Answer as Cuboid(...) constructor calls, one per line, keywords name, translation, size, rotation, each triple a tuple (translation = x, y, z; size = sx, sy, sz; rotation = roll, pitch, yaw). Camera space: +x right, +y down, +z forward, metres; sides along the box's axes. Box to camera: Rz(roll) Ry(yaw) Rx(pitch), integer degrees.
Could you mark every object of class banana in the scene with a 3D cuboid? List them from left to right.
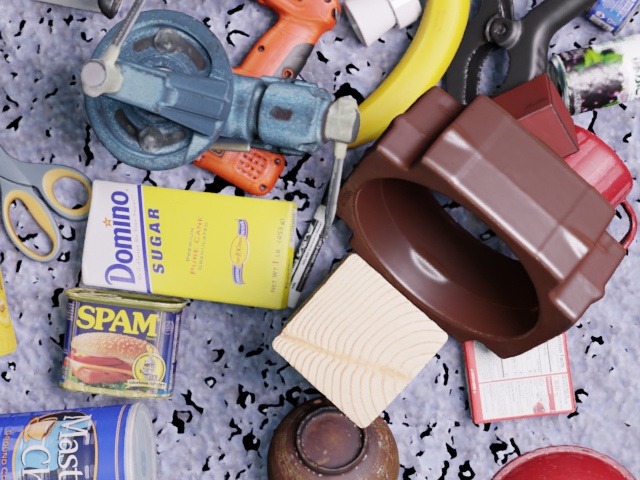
Cuboid(name="banana", translation=(0.079, -0.160, 0.905), size=(0.069, 0.037, 0.198), rotation=(19, 111, -12))

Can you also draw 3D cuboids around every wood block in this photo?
Cuboid(name="wood block", translation=(0.028, 0.071, 0.836), size=(0.091, 0.206, 0.090), rotation=(42, 90, 1))

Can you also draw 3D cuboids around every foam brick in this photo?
Cuboid(name="foam brick", translation=(0.160, -0.087, 0.859), size=(0.078, 0.053, 0.051), rotation=(-24, 122, 23))

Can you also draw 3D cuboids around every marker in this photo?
Cuboid(name="marker", translation=(-0.006, 0.001, 0.931), size=(0.020, 0.020, 0.121), rotation=(24, 90, 1))

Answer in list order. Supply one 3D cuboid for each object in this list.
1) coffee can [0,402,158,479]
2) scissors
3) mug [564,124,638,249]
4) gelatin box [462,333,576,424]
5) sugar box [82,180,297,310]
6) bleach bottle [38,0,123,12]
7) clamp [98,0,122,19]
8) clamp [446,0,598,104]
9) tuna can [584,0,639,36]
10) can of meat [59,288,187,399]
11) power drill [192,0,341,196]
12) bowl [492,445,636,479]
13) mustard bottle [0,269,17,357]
Cuboid(name="coffee can", translation=(-0.215, 0.192, 0.892), size=(0.140, 0.103, 0.103), rotation=(-4, 89, 2))
Cuboid(name="scissors", translation=(-0.266, -0.078, 0.940), size=(0.096, 0.016, 0.202), rotation=(-26, 89, -1))
Cuboid(name="mug", translation=(0.214, -0.035, 0.890), size=(0.117, 0.093, 0.081), rotation=(44, 85, 10))
Cuboid(name="gelatin box", translation=(0.171, 0.116, 0.920), size=(0.089, 0.030, 0.073), rotation=(-7, 88, 2))
Cuboid(name="sugar box", translation=(-0.111, 0.004, 0.912), size=(0.176, 0.048, 0.093), rotation=(6, 88, 6))
Cuboid(name="bleach bottle", translation=(-0.195, -0.329, 0.918), size=(0.102, 0.068, 0.251), rotation=(11, 88, -1))
Cuboid(name="clamp", translation=(-0.142, -0.263, 0.873), size=(0.120, 0.039, 0.171), rotation=(-19, 84, -11))
Cuboid(name="clamp", translation=(0.168, -0.174, 0.888), size=(0.165, 0.036, 0.210), rotation=(25, 102, 39))
Cuboid(name="tuna can", translation=(0.258, -0.216, 0.893), size=(0.034, 0.086, 0.086), rotation=(33, 90, 3))
Cuboid(name="can of meat", translation=(-0.170, 0.089, 0.916), size=(0.102, 0.057, 0.084), rotation=(7, 92, 1))
Cuboid(name="power drill", translation=(-0.082, -0.155, 0.917), size=(0.184, 0.057, 0.188), rotation=(30, 93, -2))
Cuboid(name="bowl", translation=(0.212, 0.259, 0.905), size=(0.162, 0.055, 0.162), rotation=(0, 89, 2))
Cuboid(name="mustard bottle", translation=(-0.303, 0.007, 0.900), size=(0.058, 0.096, 0.191), rotation=(-11, 89, 2))
